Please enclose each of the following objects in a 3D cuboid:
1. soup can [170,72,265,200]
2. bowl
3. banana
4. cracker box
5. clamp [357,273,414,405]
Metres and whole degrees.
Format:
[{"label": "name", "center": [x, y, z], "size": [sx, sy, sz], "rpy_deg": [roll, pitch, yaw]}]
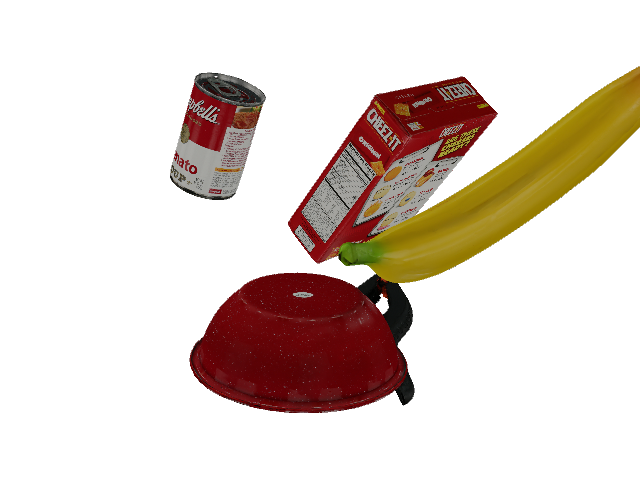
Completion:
[{"label": "soup can", "center": [-0.098, -0.098, 1.005], "size": [0.068, 0.102, 0.068], "rpy_deg": [16, 25, -8]}, {"label": "bowl", "center": [-0.014, 0.065, 0.781], "size": [0.162, 0.055, 0.162], "rpy_deg": [3, 19, -1]}, {"label": "banana", "center": [0.103, -0.027, 0.581], "size": [0.198, 0.037, 0.069], "rpy_deg": [-33, -12, -1]}, {"label": "cracker box", "center": [0.077, -0.081, 1.207], "size": [0.163, 0.072, 0.214], "rpy_deg": [-20, -26, -45]}, {"label": "clamp", "center": [0.059, 0.101, 1.099], "size": [0.120, 0.171, 0.039], "rpy_deg": [16, -40, 18]}]
